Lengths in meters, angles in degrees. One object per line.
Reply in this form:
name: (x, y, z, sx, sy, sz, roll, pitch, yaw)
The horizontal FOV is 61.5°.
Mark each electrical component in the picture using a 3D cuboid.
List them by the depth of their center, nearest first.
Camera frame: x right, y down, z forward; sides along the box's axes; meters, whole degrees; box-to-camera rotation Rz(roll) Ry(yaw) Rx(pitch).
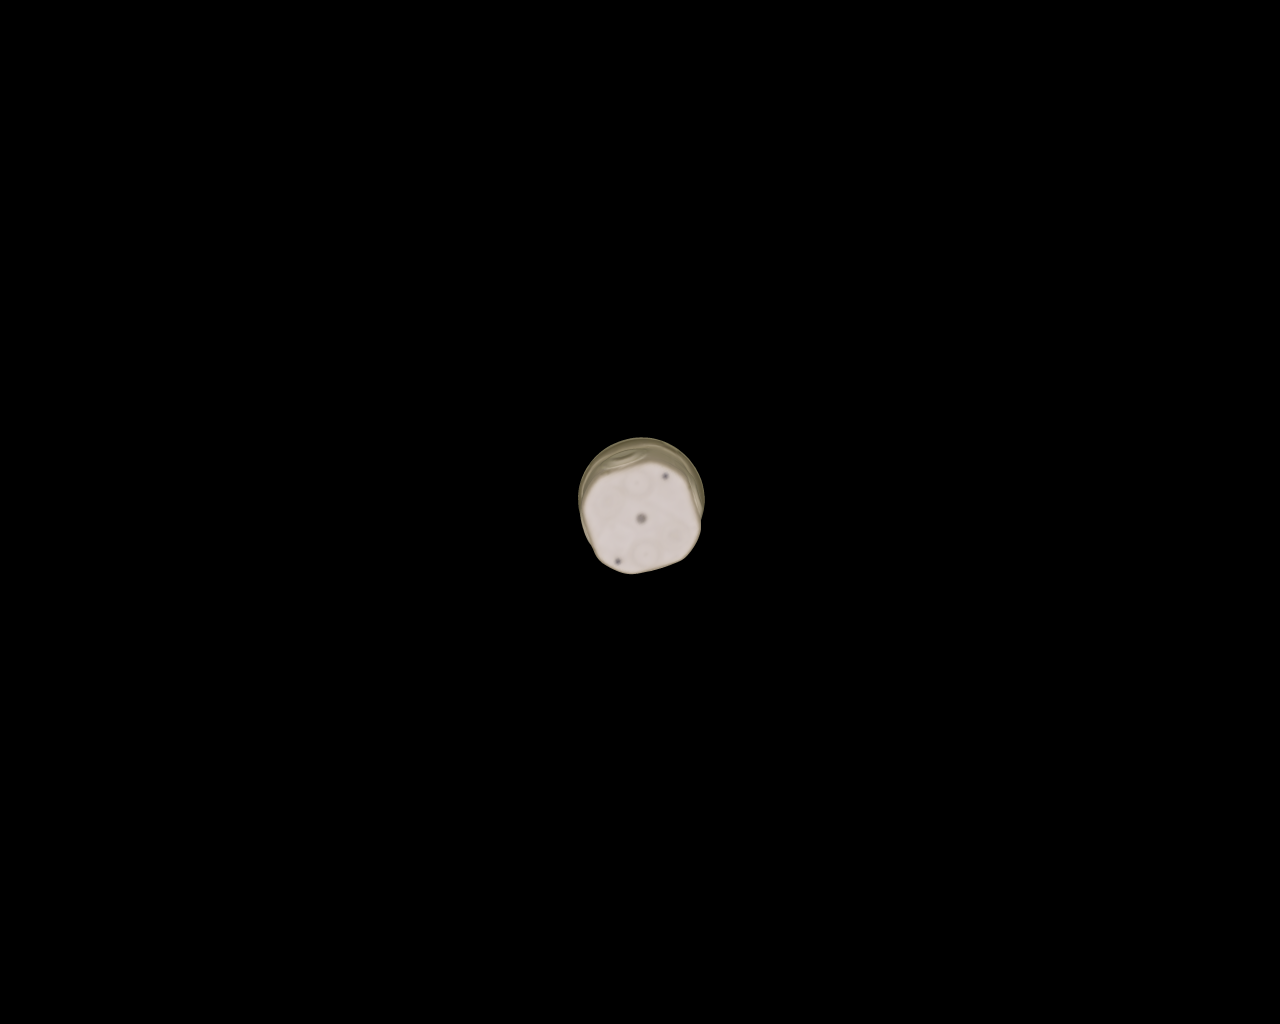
electrical component: (0.001, -0.003, 0.650, 0.080, 0.080, 0.051, 0, 16, 0)
